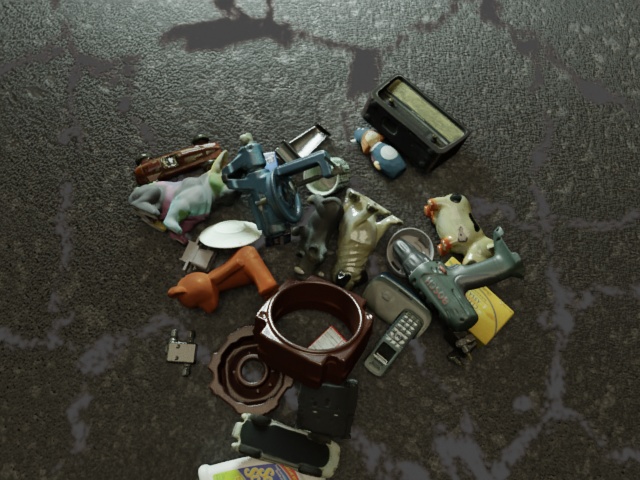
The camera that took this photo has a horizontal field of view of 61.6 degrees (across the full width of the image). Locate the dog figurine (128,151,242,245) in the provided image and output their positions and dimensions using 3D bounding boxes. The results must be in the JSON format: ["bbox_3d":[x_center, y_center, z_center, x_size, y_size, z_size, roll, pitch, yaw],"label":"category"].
[{"bbox_3d":[-0.281,-0.108,1.169,0.192,0.108,0.219,31,69,11],"label":"dog figurine"}]

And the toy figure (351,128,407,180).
[{"bbox_3d":[0.136,-0.207,1.238,0.154,0.057,0.064,50,39,15],"label":"toy figure"}]

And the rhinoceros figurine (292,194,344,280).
[{"bbox_3d":[-0.002,-0.003,1.131,0.073,0.112,0.190,13,105,-36],"label":"rhinoceros figurine"}]

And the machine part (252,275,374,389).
[{"bbox_3d":[-0.011,0.169,1.038,0.201,0.087,0.201,24,44,18],"label":"machine part"}]

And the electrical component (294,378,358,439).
[{"bbox_3d":[0.014,0.308,1.041,0.115,0.058,0.134,7,93,0],"label":"electrical component"}]

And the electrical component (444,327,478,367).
[{"bbox_3d":[0.281,0.209,1.078,0.045,0.102,0.078,-34,71,-19],"label":"electrical component"}]

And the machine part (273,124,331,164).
[{"bbox_3d":[-0.039,-0.219,1.245,0.139,0.039,0.084,-37,71,-11],"label":"machine part"}]

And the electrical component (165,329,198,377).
[{"bbox_3d":[-0.284,0.230,1.097,0.063,0.021,0.094,3,72,-1],"label":"electrical component"}]

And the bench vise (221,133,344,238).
[{"bbox_3d":[-0.071,-0.128,1.087,0.241,0.128,0.223,-17,79,20],"label":"bench vise"}]

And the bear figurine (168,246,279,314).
[{"bbox_3d":[-0.195,0.099,1.094,0.196,0.120,0.132,-33,79,-10],"label":"bear figurine"}]

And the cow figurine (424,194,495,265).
[{"bbox_3d":[0.316,-0.010,1.164,0.127,0.085,0.195,-18,72,-1],"label":"cow figurine"}]

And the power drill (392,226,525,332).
[{"bbox_3d":[0.278,0.051,1.062,0.207,0.085,0.232,-23,58,-5],"label":"power drill"}]

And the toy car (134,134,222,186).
[{"bbox_3d":[-0.322,-0.176,1.216,0.202,0.053,0.089,-21,69,-7],"label":"toy car"}]

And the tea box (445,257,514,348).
[{"bbox_3d":[0.302,0.131,1.122,0.170,0.068,0.098,43,76,11],"label":"tea box"}]

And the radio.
[{"bbox_3d":[0.215,-0.269,1.231,0.230,0.073,0.131,43,55,13],"label":"radio"}]

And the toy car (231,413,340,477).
[{"bbox_3d":[-0.063,0.377,0.986,0.202,0.056,0.073,15,66,5],"label":"toy car"}]

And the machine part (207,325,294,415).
[{"bbox_3d":[-0.133,0.262,1.074,0.179,0.056,0.179,0,70,-1],"label":"machine part"}]

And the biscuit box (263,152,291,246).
[{"bbox_3d":[-0.109,-0.092,1.188,0.059,0.062,0.202,-11,73,-6],"label":"biscuit box"}]

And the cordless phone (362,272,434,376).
[{"bbox_3d":[0.129,0.173,1.104,0.147,0.088,0.184,38,90,10],"label":"cordless phone"}]

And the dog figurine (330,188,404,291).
[{"bbox_3d":[0.065,-0.001,1.157,0.121,0.172,0.190,28,101,-22],"label":"dog figurine"}]
